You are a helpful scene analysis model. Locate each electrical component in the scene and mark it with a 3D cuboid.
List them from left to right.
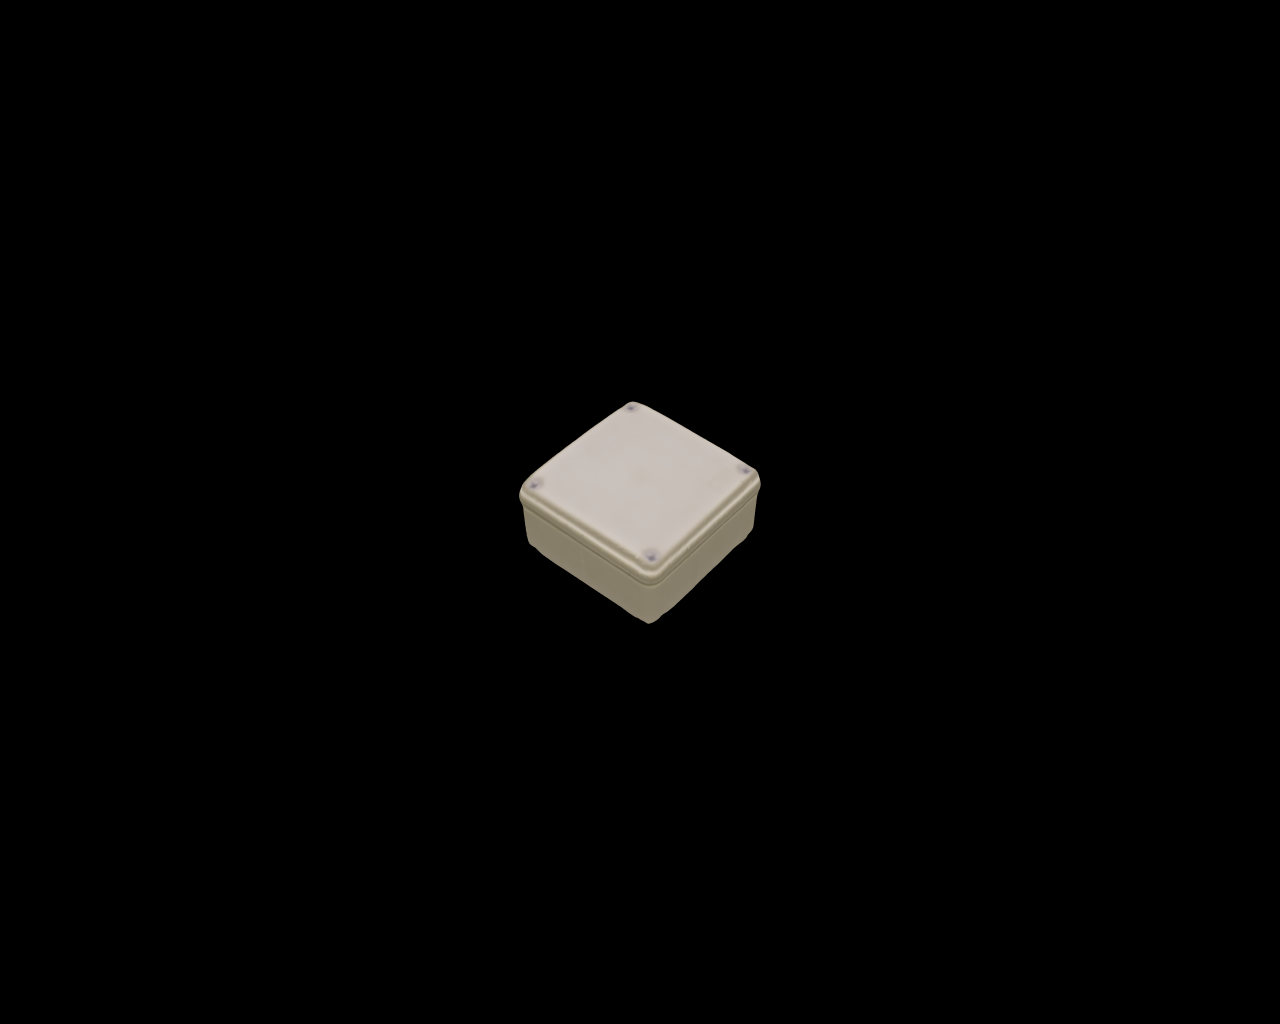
[{"bbox_3d":[0.001,-0.003,0.650,0.109,0.056,0.109,32,54,27],"label":"electrical component"}]
